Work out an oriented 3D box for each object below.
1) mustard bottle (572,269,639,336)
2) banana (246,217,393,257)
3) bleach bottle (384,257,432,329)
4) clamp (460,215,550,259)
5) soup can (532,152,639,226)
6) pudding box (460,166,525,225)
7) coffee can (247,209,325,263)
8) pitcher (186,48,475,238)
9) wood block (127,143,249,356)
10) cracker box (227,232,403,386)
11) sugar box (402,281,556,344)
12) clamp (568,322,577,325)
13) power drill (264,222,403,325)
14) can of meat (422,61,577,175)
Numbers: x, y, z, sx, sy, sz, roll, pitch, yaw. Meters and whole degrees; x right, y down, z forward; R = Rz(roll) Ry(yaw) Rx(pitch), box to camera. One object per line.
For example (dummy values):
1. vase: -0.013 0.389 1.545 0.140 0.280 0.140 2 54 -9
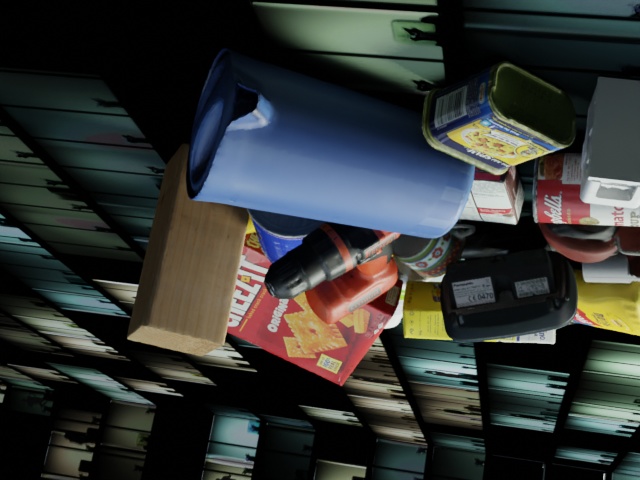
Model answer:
1. mustard bottle: 0.325 0.071 1.308 0.192 0.058 0.096 9 156 45
2. banana: -0.011 -0.017 1.233 0.198 0.069 0.037 4 177 7
3. bleach bottle: 0.101 0.056 1.410 0.102 0.068 0.251 1 161 -17
4. clamp: 0.203 0.005 1.221 0.164 0.036 0.210 7 163 -21
5. soup can: 0.253 -0.048 0.991 0.102 0.068 0.068 3 161 18
6. pudding box: 0.153 -0.055 1.074 0.090 0.039 0.113 6 160 20
7. coffee can: -0.023 -0.030 1.138 0.103 0.103 0.140 8 163 6
8. pitcher: 0.005 -0.075 0.957 0.242 0.149 0.145 13 119 -18
9. wood block: -0.139 0.012 1.163 0.090 0.206 0.091 15 162 -17
10. cracker box: -0.028 0.076 1.329 0.213 0.072 0.164 26 134 -7
11. sugar box: 0.188 0.084 1.266 0.176 0.048 0.093 -1 -160 8
12. clamp: 0.341 0.099 1.452 0.120 0.039 0.172 27 159 -29
13. power drill: 0.025 0.026 1.102 0.184 0.057 0.188 -30 164 -12
14. can of meat: 0.151 -0.102 0.896 0.102 0.057 0.084 20 158 -30
